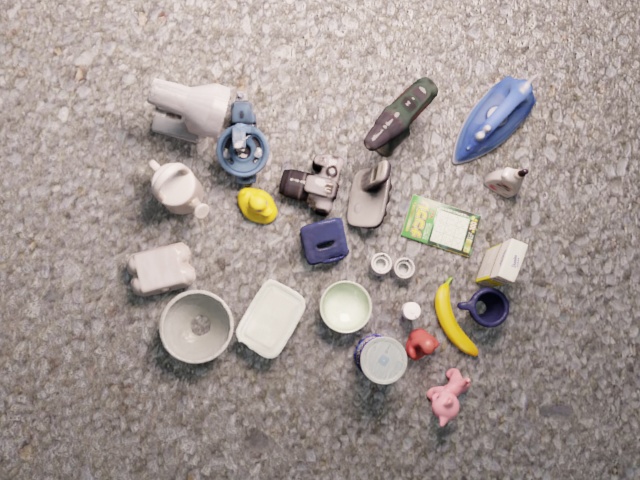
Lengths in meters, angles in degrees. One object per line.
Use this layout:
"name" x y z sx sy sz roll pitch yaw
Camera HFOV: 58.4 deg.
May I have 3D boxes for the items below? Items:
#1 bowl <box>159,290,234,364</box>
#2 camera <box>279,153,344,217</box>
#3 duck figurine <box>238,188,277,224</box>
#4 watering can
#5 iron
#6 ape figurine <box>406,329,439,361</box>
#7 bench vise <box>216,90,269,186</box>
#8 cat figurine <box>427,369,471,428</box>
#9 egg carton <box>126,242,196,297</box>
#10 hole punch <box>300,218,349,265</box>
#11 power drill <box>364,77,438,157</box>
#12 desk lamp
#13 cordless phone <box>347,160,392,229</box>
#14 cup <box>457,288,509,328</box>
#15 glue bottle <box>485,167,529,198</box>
"bowl" -0.278 0.198 1.317 0.167 0.074 0.167 0 83 -3
"camera" -0.022 -0.141 1.358 0.137 0.100 0.143 14 83 -1
"duck figurine" -0.150 -0.086 1.352 0.104 0.086 0.077 38 83 2
"watering can" -0.320 -0.119 1.292 0.173 0.194 0.101 22 83 0
"iron" 0.422 -0.291 1.379 0.118 0.141 0.258 41 83 2
"ape figurine" 0.241 0.245 1.331 0.078 0.092 0.076 -3 83 -3
"bench vise" -0.189 -0.242 1.301 0.121 0.219 0.207 -20 85 -5
"cat figurine" 0.297 0.360 1.308 0.067 0.117 0.128 45 83 3
"egg carton" -0.368 0.070 1.330 0.150 0.069 0.107 -15 84 -5
"hole punch" 0.012 0.005 1.348 0.108 0.091 0.101 -15 84 -5
"power drill" 0.174 -0.268 1.330 0.075 0.208 0.230 42 83 3
"desk lamp" -0.298 -0.295 1.304 0.203 0.213 0.118 13 83 -1
"cordless phone" 0.121 -0.105 1.319 0.094 0.185 0.148 8 83 -2
"cup" 0.372 0.159 1.347 0.118 0.095 0.092 2 83 -3
"glue bottle" 0.450 -0.144 1.348 0.078 0.173 0.037 27 83 1
